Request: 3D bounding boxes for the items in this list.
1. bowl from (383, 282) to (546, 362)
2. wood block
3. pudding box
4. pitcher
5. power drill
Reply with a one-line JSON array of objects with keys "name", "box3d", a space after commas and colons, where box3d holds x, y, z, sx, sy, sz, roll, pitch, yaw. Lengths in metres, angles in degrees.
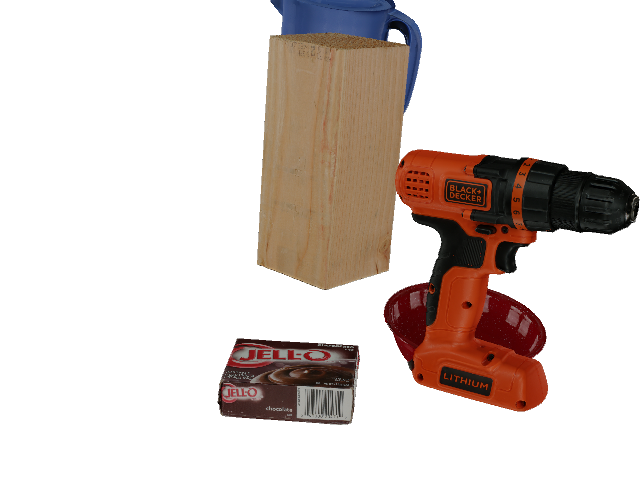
[{"name": "bowl", "box3d": [0.141, 0.102, 1.068, 0.162, 0.055, 0.162, 5, 26, -3]}, {"name": "wood block", "box3d": [0.009, -0.074, 0.943, 0.090, 0.206, 0.090, 19, 23, 39]}, {"name": "pudding box", "box3d": [-0.025, 0.119, 0.914, 0.113, 0.039, 0.090, 5, 19, 3]}, {"name": "pitcher", "box3d": [0.019, -0.179, 1.287, 0.144, 0.243, 0.149, -7, 28, -26]}, {"name": "power drill", "box3d": [0.140, 0.029, 0.803, 0.185, 0.188, 0.057, 12, 17, 33]}]
